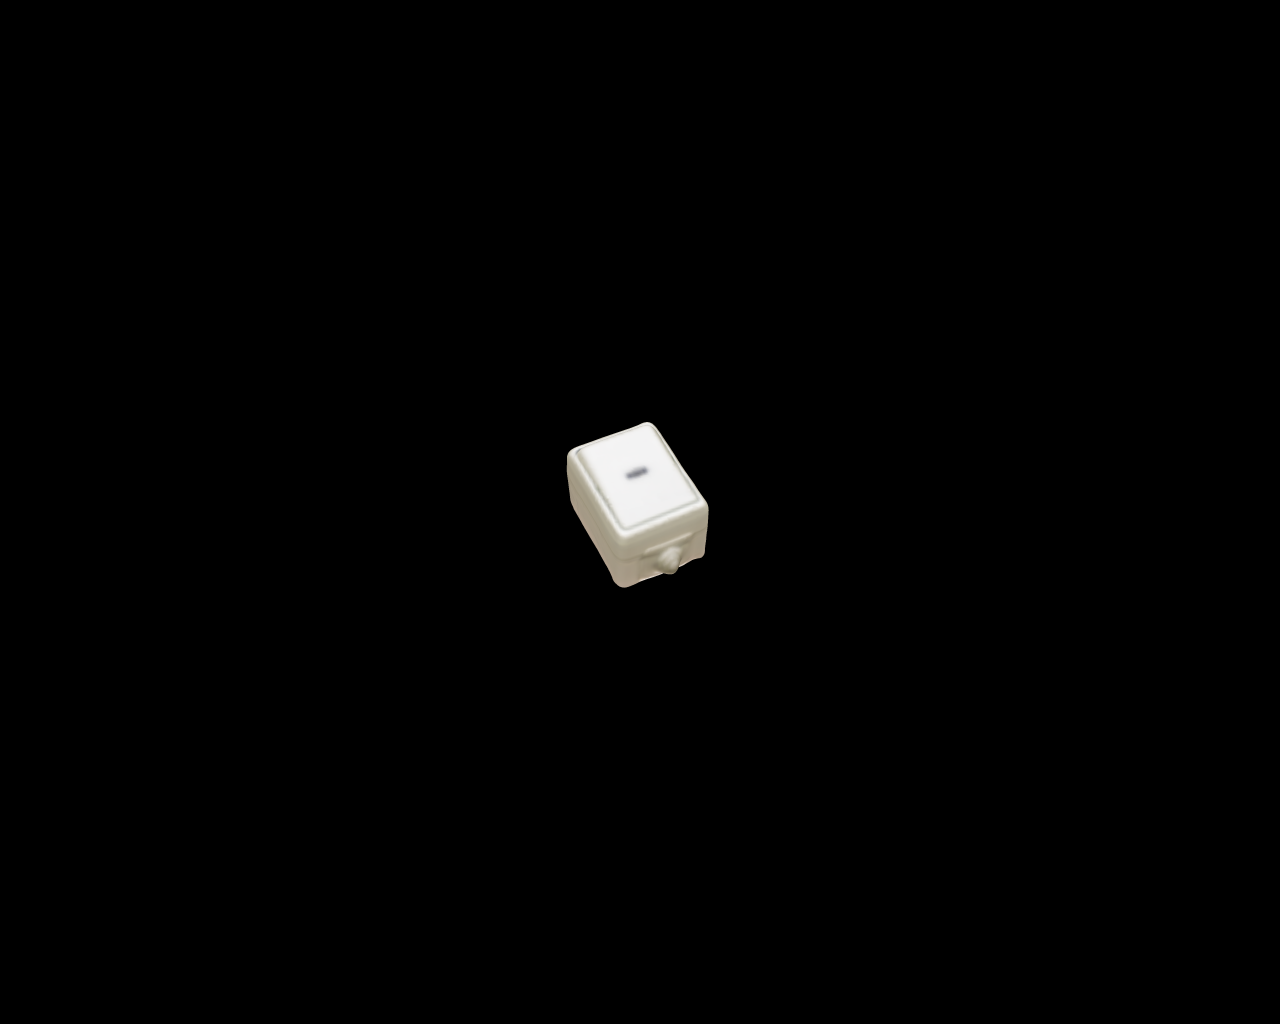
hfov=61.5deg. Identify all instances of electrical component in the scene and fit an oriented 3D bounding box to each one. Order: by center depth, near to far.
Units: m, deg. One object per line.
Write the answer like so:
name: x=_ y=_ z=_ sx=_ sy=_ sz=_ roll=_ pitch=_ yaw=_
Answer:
electrical component: x=0.001 y=-0.003 z=0.650 sx=0.062 sy=0.096 sz=0.061 roll=-21 pitch=-36 yaw=-16
